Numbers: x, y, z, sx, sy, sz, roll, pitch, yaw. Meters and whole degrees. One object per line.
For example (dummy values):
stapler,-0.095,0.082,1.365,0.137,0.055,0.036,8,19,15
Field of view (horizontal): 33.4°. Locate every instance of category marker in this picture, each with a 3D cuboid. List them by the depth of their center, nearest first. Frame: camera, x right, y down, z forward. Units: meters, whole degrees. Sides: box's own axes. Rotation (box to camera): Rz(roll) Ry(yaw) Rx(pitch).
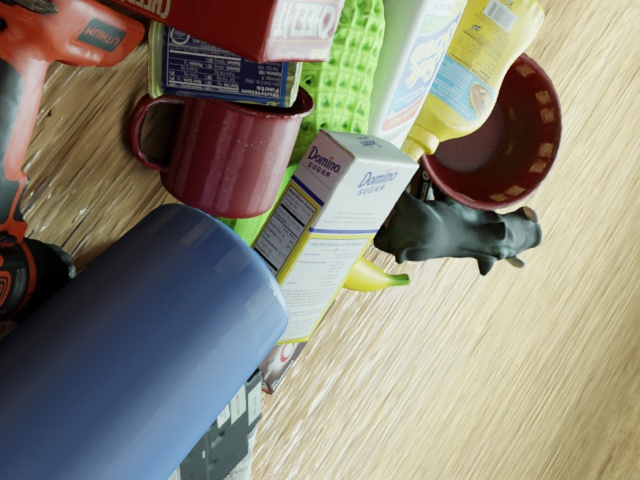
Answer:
marker,0.117,-0.080,1.101,0.020,0.020,0.121,-24,134,-53

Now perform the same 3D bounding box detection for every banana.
banana,0.021,0.002,0.959,0.069,0.037,0.197,-29,147,6

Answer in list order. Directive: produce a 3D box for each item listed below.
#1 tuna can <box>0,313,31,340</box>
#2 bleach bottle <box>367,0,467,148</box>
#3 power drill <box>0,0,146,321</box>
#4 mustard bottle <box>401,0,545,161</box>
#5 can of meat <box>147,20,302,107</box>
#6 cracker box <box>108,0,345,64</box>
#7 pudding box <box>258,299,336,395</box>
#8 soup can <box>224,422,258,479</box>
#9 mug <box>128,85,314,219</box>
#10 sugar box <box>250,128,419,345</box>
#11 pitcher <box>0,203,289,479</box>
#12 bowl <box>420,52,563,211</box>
tuna can,-0.180,0.075,0.681,0.086,0.034,0.086,-42,147,-36
bleach bottle,0.067,-0.150,0.898,0.102,0.068,0.251,-20,133,-55
power drill,-0.159,-0.042,0.572,0.184,0.057,0.188,4,108,-77
mustard bottle,0.122,-0.152,0.971,0.096,0.058,0.191,32,84,-24
can of meat,-0.051,-0.121,0.633,0.102,0.084,0.057,-84,180,-57
cracker box,-0.044,-0.212,0.518,0.071,0.164,0.214,-13,125,-55
pudding box,-0.034,0.067,0.935,0.113,0.039,0.090,-53,152,-21
soup can,-0.090,0.189,0.912,0.068,0.069,0.102,-32,140,-47
mug,-0.070,-0.068,0.705,0.117,0.093,0.082,3,120,-30
sugar box,-0.005,0.001,0.810,0.093,0.048,0.176,1,124,-55
pitcher,-0.134,0.096,0.603,0.242,0.149,0.145,-47,139,-24
bowl,0.155,-0.110,1.048,0.162,0.055,0.162,-1,94,-20
